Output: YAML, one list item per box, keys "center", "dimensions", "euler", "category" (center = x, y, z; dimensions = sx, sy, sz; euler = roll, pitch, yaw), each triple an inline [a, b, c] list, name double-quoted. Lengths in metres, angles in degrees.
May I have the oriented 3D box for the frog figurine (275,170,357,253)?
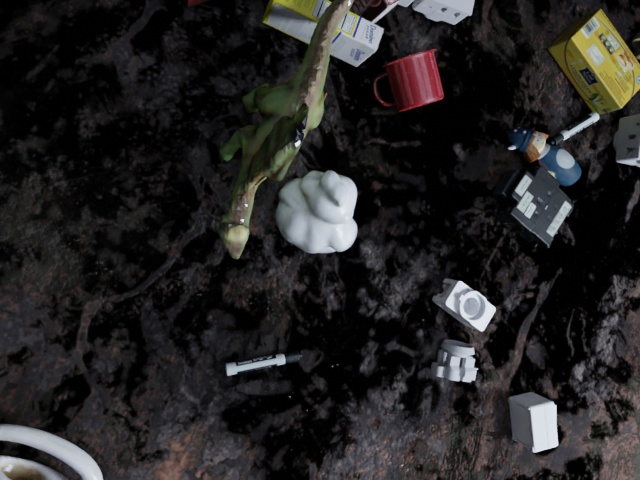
- center: [0.002, -0.039, 0.773]
  dimensions: [0.123, 0.136, 0.159]
  euler: [-42, 11, -11]
  category: "frog figurine"

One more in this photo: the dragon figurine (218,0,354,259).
- center: [-0.040, -0.158, 0.697]
  dimensions: [0.121, 0.405, 0.247]
  euler: [24, 19, -20]
  category: "dragon figurine"

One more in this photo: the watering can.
- center: [-0.366, 0.390, 0.685]
  dimensions: [0.346, 0.226, 0.104]
  euler: [34, -8, -13]
  category: "watering can"
